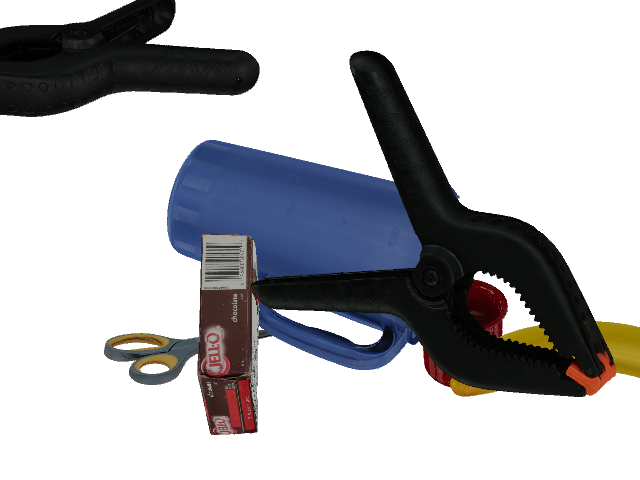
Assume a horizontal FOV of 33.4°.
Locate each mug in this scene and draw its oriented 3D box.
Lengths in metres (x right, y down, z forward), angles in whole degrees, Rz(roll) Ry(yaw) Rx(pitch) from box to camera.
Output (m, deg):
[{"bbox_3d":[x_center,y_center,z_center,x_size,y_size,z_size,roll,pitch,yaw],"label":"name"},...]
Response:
[{"bbox_3d":[0.152,0.092,1.112,0.093,0.081,0.117,11,37,24],"label":"mug"}]

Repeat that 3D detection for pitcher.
[{"bbox_3d":[-0.010,0.002,0.927,0.243,0.145,0.149,17,20,14],"label":"pitcher"}]

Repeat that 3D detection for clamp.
[{"bbox_3d":[-0.133,-0.106,0.604,0.171,0.039,0.120,-8,29,-23],"label":"clamp"},{"bbox_3d":[0.065,0.006,0.566,0.210,0.165,0.036,29,26,25],"label":"clamp"}]

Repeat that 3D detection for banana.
[{"bbox_3d":[0.190,0.088,0.789,0.197,0.037,0.069,2,32,-5],"label":"banana"}]

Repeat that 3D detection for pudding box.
[{"bbox_3d":[-0.062,0.065,0.736,0.039,0.113,0.090,0,-35,-1],"label":"pudding box"}]

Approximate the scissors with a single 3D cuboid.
[{"bbox_3d":[-0.131,0.124,1.159,0.201,0.016,0.096,1,27,-20],"label":"scissors"}]
